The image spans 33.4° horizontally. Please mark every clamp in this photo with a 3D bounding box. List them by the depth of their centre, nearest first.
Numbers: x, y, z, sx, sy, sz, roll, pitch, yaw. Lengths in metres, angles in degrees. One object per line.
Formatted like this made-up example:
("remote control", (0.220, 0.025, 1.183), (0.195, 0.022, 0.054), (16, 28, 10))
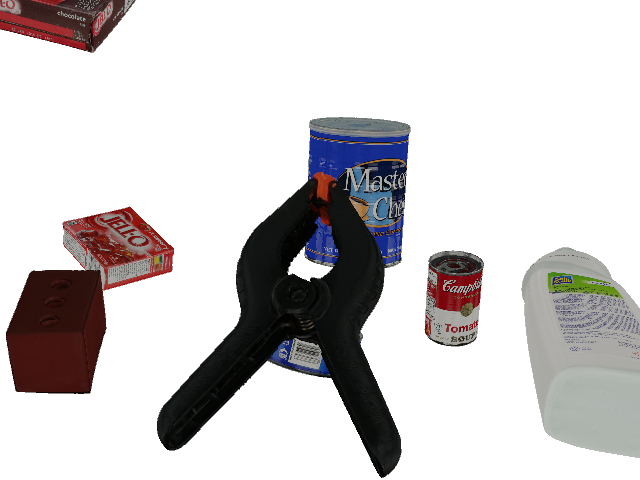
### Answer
("clamp", (-0.001, 0.043, 0.552), (0.120, 0.171, 0.039), (16, -28, 10))

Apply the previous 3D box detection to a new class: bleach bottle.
("bleach bottle", (0.211, 0.068, 0.826), (0.102, 0.068, 0.250), (9, 23, 3))

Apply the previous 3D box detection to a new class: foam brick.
("foam brick", (-0.182, 0.063, 0.743), (0.053, 0.051, 0.078), (0, 32, -2))

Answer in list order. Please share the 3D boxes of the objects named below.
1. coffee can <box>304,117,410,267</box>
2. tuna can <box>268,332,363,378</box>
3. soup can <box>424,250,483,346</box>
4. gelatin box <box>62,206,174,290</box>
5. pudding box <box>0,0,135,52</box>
("coffee can", (0.037, -0.051, 1.094), (0.103, 0.140, 0.103), (2, 13, -1))
("tuna can", (-0.010, 0.084, 0.874), (0.086, 0.034, 0.086), (14, 7, -2))
("soup can", (0.166, 0.073, 1.335), (0.068, 0.102, 0.068), (1, 23, -1))
("gelatin box", (-0.192, 0.005, 1.008), (0.073, 0.030, 0.089), (-15, 39, -34))
("pudding box", (-0.195, -0.193, 0.816), (0.090, 0.039, 0.113), (15, 37, 4))
